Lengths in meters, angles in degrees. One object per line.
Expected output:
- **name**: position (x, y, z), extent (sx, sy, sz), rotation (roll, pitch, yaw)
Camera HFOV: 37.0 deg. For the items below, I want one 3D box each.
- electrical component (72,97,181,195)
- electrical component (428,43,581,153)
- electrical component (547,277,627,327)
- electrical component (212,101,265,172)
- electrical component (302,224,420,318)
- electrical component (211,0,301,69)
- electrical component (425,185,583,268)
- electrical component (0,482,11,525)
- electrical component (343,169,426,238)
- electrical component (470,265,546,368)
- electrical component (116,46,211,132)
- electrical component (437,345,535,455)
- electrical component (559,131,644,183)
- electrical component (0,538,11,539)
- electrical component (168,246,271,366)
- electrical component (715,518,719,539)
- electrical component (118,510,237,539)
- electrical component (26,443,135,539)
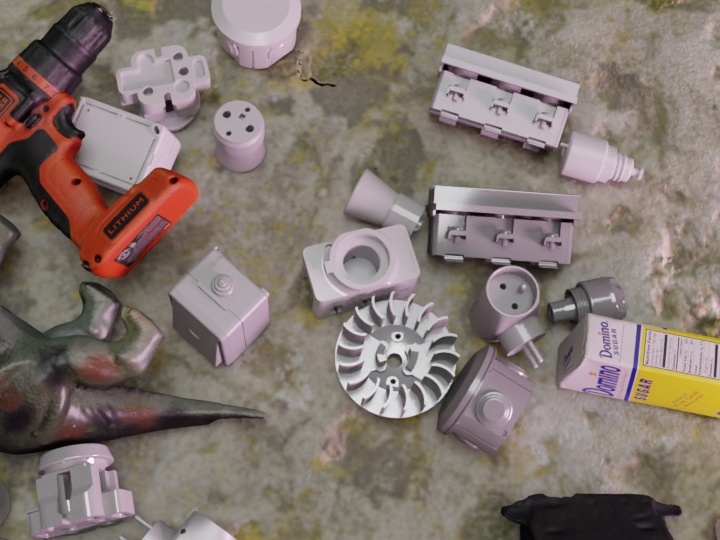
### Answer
- **electrical component**: position (-0.211, -0.102, 0.920), extent (0.096, 0.061, 0.061), rotation (21, 84, 9)
- **electrical component**: position (0.126, -0.151, 0.963), extent (0.121, 0.079, 0.063), rotation (18, 92, 2)
- **electrical component**: position (0.191, 0.031, 0.914), extent (0.062, 0.043, 0.043), rotation (-11, 71, -7)
- **electrical component**: position (-0.105, -0.117, 0.938), extent (0.045, 0.055, 0.045), rotation (1, 70, -4)
- **electrical component**: position (0.000, 0.000, 0.903), extent (0.089, 0.055, 0.050), rotation (-14, 72, -9)
- **electrical component**: position (-0.094, -0.228, 0.982), extent (0.080, 0.051, 0.080), rotation (1, 70, -4)
- **electrical component**: position (0.120, -0.037, 0.921), extent (0.121, 0.079, 0.063), rotation (4, 92, -3)
- **electrical component**: position (-0.294, 0.175, 0.817), extent (0.045, 0.055, 0.045), rotation (1, 70, -4)
- **electrical component**: position (0.024, -0.053, 0.933), extent (0.065, 0.044, 0.044), rotation (28, 70, 0)
- **electrical component**: position (0.128, 0.044, 0.886), extent (0.044, 0.077, 0.079), rotation (-26, 75, -12)
- **electrical component**: position (-0.171, -0.157, 0.947), extent (0.078, 0.057, 0.058), rotation (-12, 71, -9)
- **electrical component**: position (0.100, 0.105, 0.862), extent (0.051, 0.080, 0.080), rotation (31, 71, 1)
- **electrical component**: position (0.215, -0.097, 0.964), extent (0.078, 0.040, 0.040), rotation (16, 70, 2)
- **electrical component**: position (-0.231, 0.235, 0.775), extent (0.108, 0.108, 0.060), rotation (14, 76, 1)
- **electrical component**: position (-0.115, 0.031, 0.862), extent (0.062, 0.096, 0.061), rotation (41, 73, 10)
- **electrical component**: position (0.336, 0.214, 0.853), extent (0.095, 0.053, 0.059), rotation (-5, 71, -6)
- **electrical component**: position (-0.147, 0.217, 0.819), extent (0.079, 0.043, 0.077), rotation (33, 71, 8)
- **electrical component**: position (-0.216, 0.168, 0.823), extent (0.078, 0.058, 0.057), rotation (-17, 69, 9)
